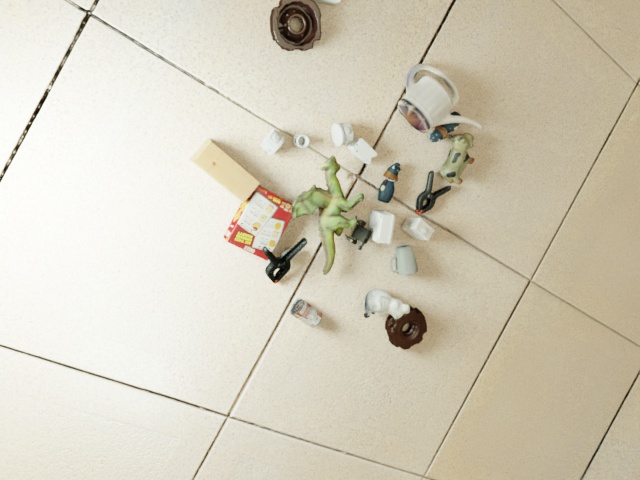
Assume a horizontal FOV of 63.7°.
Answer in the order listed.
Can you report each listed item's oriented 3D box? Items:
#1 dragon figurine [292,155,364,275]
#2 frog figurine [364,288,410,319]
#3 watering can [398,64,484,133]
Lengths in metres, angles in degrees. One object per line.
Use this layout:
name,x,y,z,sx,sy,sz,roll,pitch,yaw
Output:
dragon figurine,0.005,-0.090,1.784,0.241,0.410,0.123,18,2,-28
frog figurine,0.254,0.238,1.942,0.158,0.124,0.136,-10,-19,27
watering can,0.427,-0.475,1.871,0.225,0.346,0.104,-45,7,-8
